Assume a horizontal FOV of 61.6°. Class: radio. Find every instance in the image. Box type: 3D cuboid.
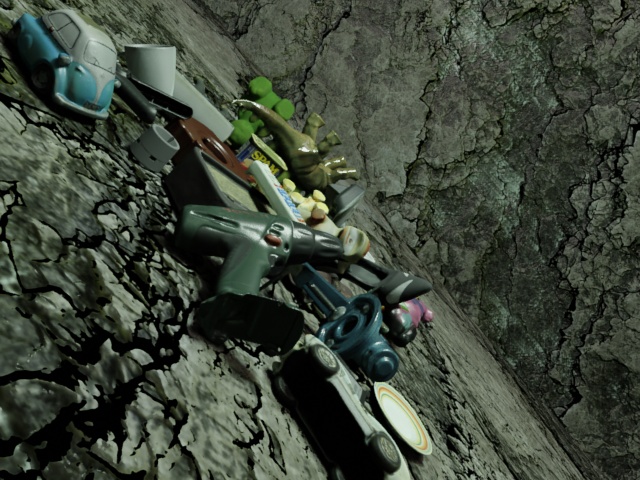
[{"bbox_3d":[-0.119,-0.031,0.821,0.229,0.073,0.131,33,19,-49],"label":"radio"}]

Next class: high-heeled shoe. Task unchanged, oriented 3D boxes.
[{"bbox_3d":[0.090,0.046,1.035,0.086,0.249,0.145,-44,118,-45],"label":"high-heeled shoe"}]

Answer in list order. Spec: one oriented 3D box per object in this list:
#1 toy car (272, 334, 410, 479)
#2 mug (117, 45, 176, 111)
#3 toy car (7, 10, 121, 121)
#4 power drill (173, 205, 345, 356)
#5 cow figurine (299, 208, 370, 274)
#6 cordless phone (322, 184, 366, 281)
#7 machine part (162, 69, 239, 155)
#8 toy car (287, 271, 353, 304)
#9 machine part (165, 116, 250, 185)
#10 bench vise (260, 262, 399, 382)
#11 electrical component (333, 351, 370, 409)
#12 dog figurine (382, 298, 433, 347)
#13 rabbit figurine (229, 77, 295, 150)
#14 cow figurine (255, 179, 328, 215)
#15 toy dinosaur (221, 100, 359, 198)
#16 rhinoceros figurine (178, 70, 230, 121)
[{"bbox_3d":[0.018,0.198,0.596,0.202,0.073,0.056,54,17,21],"label":"toy car"},{"bbox_3d":[-0.299,-0.276,0.918,0.081,0.110,0.107,-116,-156,-66],"label":"mug"},{"bbox_3d":[-0.323,-0.242,0.705,0.162,0.103,0.109,54,12,15],"label":"toy car"},{"bbox_3d":[-0.063,0.035,0.648,0.232,0.086,0.207,15,38,-17],"label":"power drill"},{"bbox_3d":[-0.002,-0.003,0.972,0.195,0.085,0.127,13,-19,28],"label":"cow figurine"},{"bbox_3d":[0.044,-0.015,1.146,0.089,0.146,0.184,8,59,-16],"label":"cordless phone"},{"bbox_3d":[-0.250,-0.247,1.030,0.243,0.079,0.079,43,13,-23],"label":"machine part"},{"bbox_3d":[0.003,0.081,0.960,0.202,0.053,0.089,33,22,-54],"label":"toy car"},{"bbox_3d":[-0.198,-0.144,0.943,0.179,0.056,0.179,46,11,-12],"label":"machine part"},{"bbox_3d":[0.027,0.108,0.812,0.240,0.129,0.224,48,9,-21],"label":"bench vise"},{"bbox_3d":[0.008,0.177,0.689,0.119,0.048,0.075,51,11,6],"label":"electrical component"},{"bbox_3d":[0.147,0.144,1.142,0.192,0.108,0.219,56,17,26],"label":"dog figurine"},{"bbox_3d":[-0.173,-0.279,1.270,0.121,0.170,0.159,47,-29,-14],"label":"rabbit figurine"},{"bbox_3d":[-0.072,-0.068,1.098,0.167,0.098,0.068,17,37,-34],"label":"cow figurine"},{"bbox_3d":[-0.047,-0.190,1.245,0.105,0.198,0.470,48,-2,46],"label":"toy dinosaur"},{"bbox_3d":[-0.273,-0.290,1.113,0.190,0.073,0.112,45,23,-22],"label":"rhinoceros figurine"}]
